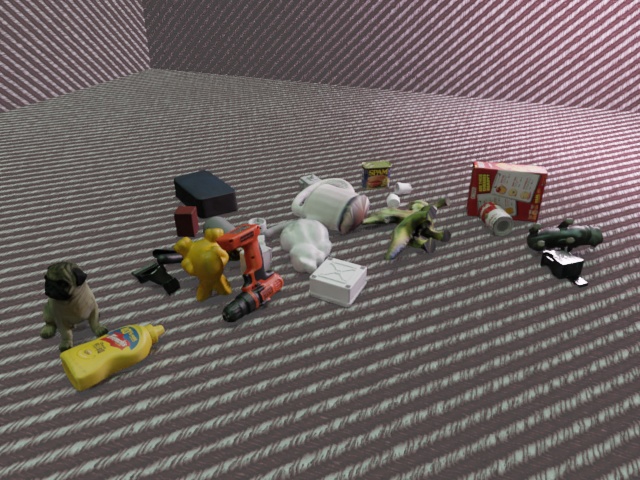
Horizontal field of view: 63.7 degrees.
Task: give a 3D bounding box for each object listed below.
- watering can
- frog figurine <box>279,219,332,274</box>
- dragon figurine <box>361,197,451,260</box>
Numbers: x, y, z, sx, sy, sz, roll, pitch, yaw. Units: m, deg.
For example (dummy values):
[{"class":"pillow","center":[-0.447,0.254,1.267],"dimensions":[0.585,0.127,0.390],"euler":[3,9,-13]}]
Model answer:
[{"class":"watering can","center":[0.005,-0.077,1.523],"dimensions":[0.225,0.101,0.354],"euler":[19,45,28]},{"class":"frog figurine","center":[-0.041,0.014,1.335],"dimensions":[0.137,0.121,0.162],"euler":[22,18,-1]},{"class":"dragon figurine","center":[0.229,-0.039,1.487],"dimensions":[0.243,0.121,0.415],"euler":[5,22,45]}]
